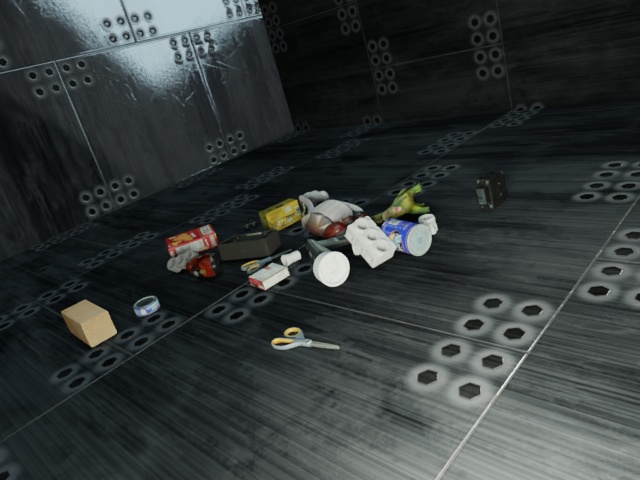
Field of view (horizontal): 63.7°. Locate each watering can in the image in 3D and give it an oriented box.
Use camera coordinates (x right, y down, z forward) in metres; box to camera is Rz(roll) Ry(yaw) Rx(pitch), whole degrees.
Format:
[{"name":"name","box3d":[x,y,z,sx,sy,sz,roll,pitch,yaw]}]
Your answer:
[{"name":"watering can","box3d":[0.006,-0.105,2.081,0.349,0.102,0.228,14,34,32]}]

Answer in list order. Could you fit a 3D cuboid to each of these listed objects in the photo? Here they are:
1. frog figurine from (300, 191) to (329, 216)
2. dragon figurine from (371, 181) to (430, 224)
[{"name":"frog figurine","box3d":[-0.018,-0.180,2.302,0.136,0.121,0.163,-26,24,32]},{"name":"dragon figurine","box3d":[0.286,-0.126,1.988,0.242,0.122,0.412,-21,4,2]}]
